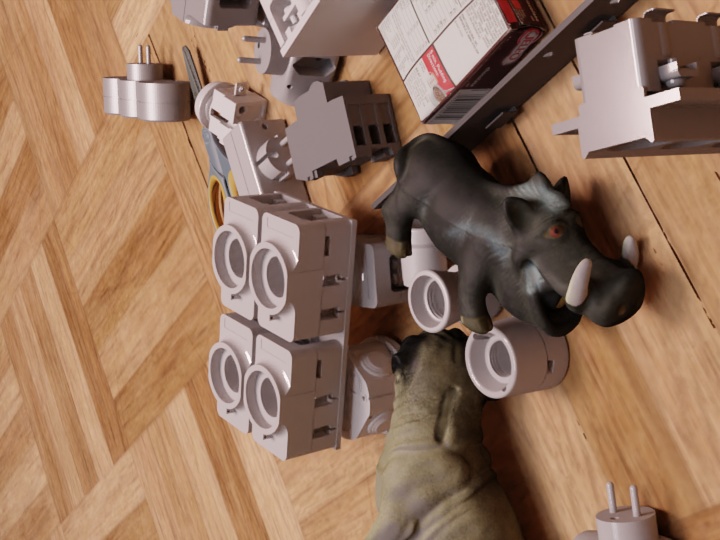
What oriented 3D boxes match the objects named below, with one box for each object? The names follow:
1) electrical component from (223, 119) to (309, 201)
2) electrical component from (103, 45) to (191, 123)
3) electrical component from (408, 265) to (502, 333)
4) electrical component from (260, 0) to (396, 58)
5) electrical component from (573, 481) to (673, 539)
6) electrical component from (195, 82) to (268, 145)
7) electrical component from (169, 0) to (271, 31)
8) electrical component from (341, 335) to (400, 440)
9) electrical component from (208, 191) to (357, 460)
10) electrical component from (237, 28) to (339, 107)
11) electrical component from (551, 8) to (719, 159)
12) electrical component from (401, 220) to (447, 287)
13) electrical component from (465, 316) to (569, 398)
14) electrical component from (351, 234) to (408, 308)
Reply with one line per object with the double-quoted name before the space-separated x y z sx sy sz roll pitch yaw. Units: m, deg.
"electrical component" -0.074 -0.094 0.938 0.076 0.047 0.083 -32 72 52
"electrical component" -0.223 -0.196 1.115 0.138 0.052 0.073 18 112 51
"electrical component" 0.069 0.018 0.761 0.045 0.055 0.045 17 111 51
"electrical component" 0.001 -0.224 0.768 0.150 0.089 0.061 -46 61 48
"electrical component" 0.168 0.172 0.670 0.077 0.043 0.079 -5 93 54
"electrical component" -0.120 -0.145 0.992 0.055 0.048 0.066 35 125 36
"electrical component" -0.128 -0.262 0.924 0.186 0.105 0.060 42 130 41
"electrical component" 0.006 0.096 0.869 0.080 0.051 0.080 17 111 52
"electrical component" -0.064 0.042 0.843 0.105 0.060 0.186 23 115 48
"electrical component" -0.061 -0.176 0.874 0.043 0.079 0.077 59 141 44
"electrical component" 0.166 -0.093 0.544 0.079 0.121 0.063 -10 87 54
"electrical component" 0.047 -0.013 0.798 0.040 0.040 0.046 19 118 51
"electrical component" 0.105 0.058 0.728 0.055 0.047 0.055 17 111 51
"electrical component" 0.000 0.000 0.851 0.089 0.056 0.050 6 102 53
